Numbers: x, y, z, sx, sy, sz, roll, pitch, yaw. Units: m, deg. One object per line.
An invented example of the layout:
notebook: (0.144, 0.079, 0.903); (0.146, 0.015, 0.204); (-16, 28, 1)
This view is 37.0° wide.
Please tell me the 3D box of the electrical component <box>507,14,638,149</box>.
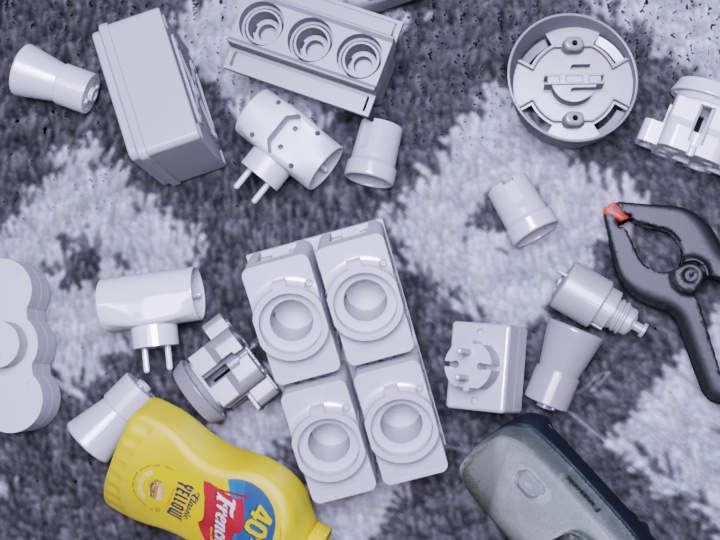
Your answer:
electrical component: (0.162, -0.142, 0.825); (0.099, 0.064, 0.099); (-1, 84, 6)

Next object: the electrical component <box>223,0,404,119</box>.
electrical component: (-0.035, -0.173, 0.851); (0.121, 0.063, 0.078); (20, 87, 8)

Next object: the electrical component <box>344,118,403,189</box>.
electrical component: (0.012, -0.092, 0.850); (0.040, 0.040, 0.046); (12, 80, 7)

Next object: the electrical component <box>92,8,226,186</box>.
electrical component: (-0.154, -0.131, 0.837); (0.056, 0.108, 0.108); (-19, 83, 1)

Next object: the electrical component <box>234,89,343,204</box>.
electrical component: (-0.068, -0.090, 0.856); (0.077, 0.043, 0.079); (39, 90, 9)

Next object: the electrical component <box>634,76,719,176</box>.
electrical component: (0.257, -0.110, 0.815); (0.078, 0.058, 0.057); (22, 90, 8)

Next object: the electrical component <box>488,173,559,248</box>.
electrical component: (0.125, -0.047, 0.833); (0.040, 0.040, 0.046); (-29, 75, 3)

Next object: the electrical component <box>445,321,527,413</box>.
electrical component: (0.088, 0.072, 0.800); (0.047, 0.077, 0.065); (2, 84, 29)

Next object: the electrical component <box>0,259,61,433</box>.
electrical component: (-0.279, 0.059, 0.849); (0.052, 0.074, 0.138); (-8, 83, 6)

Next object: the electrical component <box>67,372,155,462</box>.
electrical component: (-0.193, 0.114, 0.851); (0.044, 0.044, 0.065); (44, 85, 9)

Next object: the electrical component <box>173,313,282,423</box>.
electrical component: (-0.107, 0.082, 0.836); (0.057, 0.058, 0.078); (-38, 81, -1)

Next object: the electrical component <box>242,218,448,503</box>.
electrical component: (-0.009, 0.069, 0.793); (0.105, 0.060, 0.186); (-15, 103, 4)

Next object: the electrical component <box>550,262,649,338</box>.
electrical component: (0.182, 0.026, 0.818); (0.078, 0.040, 0.040); (31, 88, 8)

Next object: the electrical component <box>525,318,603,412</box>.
electrical component: (0.152, 0.074, 0.817); (0.044, 0.044, 0.065); (22, 92, 8)

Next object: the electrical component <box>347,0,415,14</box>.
electrical component: (0.019, -0.249, 0.862); (0.077, 0.044, 0.079); (-19, 83, 4)

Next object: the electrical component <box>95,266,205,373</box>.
electrical component: (-0.164, 0.041, 0.853); (0.077, 0.044, 0.079); (-8, 83, 6)

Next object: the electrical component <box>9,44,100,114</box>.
electrical component: (-0.248, -0.154, 0.885); (0.065, 0.044, 0.044); (20, 87, 3)
